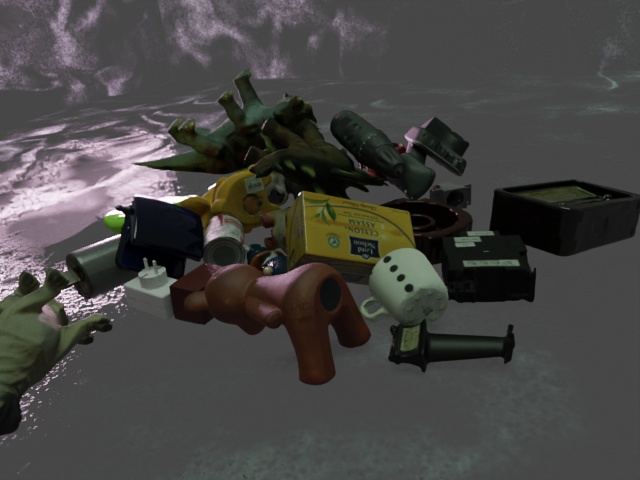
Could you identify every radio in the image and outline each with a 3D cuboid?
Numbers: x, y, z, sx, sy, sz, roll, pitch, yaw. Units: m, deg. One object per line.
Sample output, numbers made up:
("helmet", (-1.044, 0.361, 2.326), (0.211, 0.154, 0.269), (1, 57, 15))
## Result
("radio", (0.381, -0.040, 0.824), (0.229, 0.073, 0.131), (-11, 23, -34))

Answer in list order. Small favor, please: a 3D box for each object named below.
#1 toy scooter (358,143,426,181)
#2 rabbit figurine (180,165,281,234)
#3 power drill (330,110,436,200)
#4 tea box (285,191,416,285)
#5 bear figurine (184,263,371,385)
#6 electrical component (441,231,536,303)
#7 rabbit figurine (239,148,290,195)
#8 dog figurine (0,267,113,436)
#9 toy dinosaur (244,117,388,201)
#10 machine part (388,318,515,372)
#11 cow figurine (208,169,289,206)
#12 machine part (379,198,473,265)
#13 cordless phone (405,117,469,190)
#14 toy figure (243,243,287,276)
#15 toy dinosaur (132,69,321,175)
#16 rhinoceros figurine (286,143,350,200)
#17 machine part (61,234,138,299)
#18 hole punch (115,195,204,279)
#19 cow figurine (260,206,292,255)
("toy scooter", (0.148, -0.187, 1.243), (0.135, 0.075, 0.184), (14, 27, 37))
("rabbit figurine", (-0.175, -0.057, 1.005), (0.162, 0.121, 0.173), (-31, 20, -29))
("power drill", (0.124, -0.143, 0.983), (0.207, 0.086, 0.232), (17, 23, -44))
("tea box", (0.042, 0.003, 0.730), (0.169, 0.068, 0.098), (8, 58, -24))
("bear figurine", (-0.058, 0.089, 0.648), (0.196, 0.131, 0.120), (-10, 16, 37))
("electrical component", (0.229, 0.034, 0.749), (0.115, 0.058, 0.134), (1, 24, 9))
("rabbit figurine", (-0.101, -0.161, 1.193), (0.159, 0.121, 0.170), (-6, 38, 8))
("dog figurine", (-0.359, 0.138, 0.606), (0.172, 0.121, 0.190), (-28, 21, 47))
("toy dinosaur", (0.012, -0.125, 0.974), (0.199, 0.105, 0.471), (39, 22, 12))
("machine part", (0.147, 0.117, 0.605), (0.139, 0.039, 0.084), (-3, 15, 10))
("cow figurine", (-0.146, -0.097, 1.100), (0.167, 0.098, 0.068), (-14, 21, 30))
("machine part", (0.156, -0.016, 0.879), (0.179, 0.056, 0.179), (-3, 24, 1))
("cordless phone", (0.242, -0.157, 1.159), (0.089, 0.146, 0.184), (-34, 29, 52))
("toy figure", (-0.068, 0.042, 0.789), (0.058, 0.064, 0.155), (-53, 36, -12))
("toy dinosaur", (-0.183, -0.206, 1.117), (0.405, 0.192, 0.131), (-28, 28, 23))
("rhinoceros figurine", (0.001, -0.148, 1.148), (0.073, 0.112, 0.190), (-21, 23, 43))
("machine part", (-0.302, 0.027, 0.849), (0.079, 0.079, 0.243), (17, 31, 41))
("hole punch", (-0.236, -0.010, 0.809), (0.142, 0.116, 0.092), (16, -31, -27))
("cow figurine", (-0.002, -0.003, 0.853), (0.127, 0.085, 0.195), (-23, 28, -22))
